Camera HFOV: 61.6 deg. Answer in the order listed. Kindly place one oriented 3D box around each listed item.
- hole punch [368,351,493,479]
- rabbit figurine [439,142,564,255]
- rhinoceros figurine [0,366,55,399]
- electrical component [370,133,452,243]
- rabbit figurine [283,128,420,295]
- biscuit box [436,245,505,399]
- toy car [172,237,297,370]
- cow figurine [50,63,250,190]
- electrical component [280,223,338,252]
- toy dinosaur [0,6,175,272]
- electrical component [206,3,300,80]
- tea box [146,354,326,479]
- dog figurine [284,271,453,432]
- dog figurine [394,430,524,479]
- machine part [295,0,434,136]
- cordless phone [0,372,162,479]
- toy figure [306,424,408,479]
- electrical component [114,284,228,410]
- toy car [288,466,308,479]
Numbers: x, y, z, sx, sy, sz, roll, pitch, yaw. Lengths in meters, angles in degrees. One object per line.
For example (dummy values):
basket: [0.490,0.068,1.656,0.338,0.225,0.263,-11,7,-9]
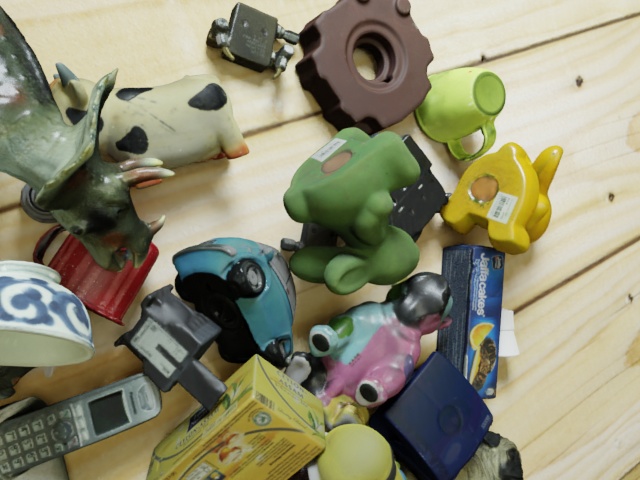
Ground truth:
hole punch: [0.132,0.207,0.623,0.116,0.092,0.142,38,60,19]
rabbit figurine: [0.263,-0.056,0.737,0.173,0.122,0.162,23,84,-44]
rhinoceros figurine: [-0.318,0.100,0.471,0.190,0.073,0.112,-12,93,-25]
electrical component: [0.088,-0.064,0.676,0.134,0.058,0.115,46,70,-18]
rabbit figurine: [0.048,-0.010,0.568,0.159,0.121,0.170,-45,120,-20]
biscuit box: [0.201,0.107,0.724,0.059,0.063,0.202,6,87,-27]
toy car: [-0.073,0.056,0.576,0.103,0.109,0.161,-48,119,-44]
cow figurine: [-0.181,-0.117,0.534,0.195,0.086,0.127,-20,103,-22]
electrical component: [-0.001,-0.002,0.651,0.094,0.021,0.063,12,84,-24]
toy dinosaur: [-0.289,-0.133,0.418,0.192,0.131,0.405,-41,89,-13]
electrical component: [-0.074,-0.223,0.607,0.102,0.045,0.078,21,82,-24]
tea box: [-0.086,0.208,0.541,0.169,0.068,0.098,-43,111,14]
dog figurine: [0.070,0.124,0.640,0.108,0.191,0.219,43,39,17]
dog figurine: [0.170,0.296,0.698,0.190,0.121,0.172,-42,110,-35]
machine part: [0.059,-0.219,0.665,0.179,0.056,0.179,0,91,-25]
cordless phone: [-0.234,0.210,0.506,0.184,0.089,0.146,-15,95,-29]
toy figure: [0.053,0.256,0.558,0.089,0.082,0.180,-33,121,4]
electrical component: [-0.136,0.109,0.534,0.119,0.048,0.074,37,107,5]
toy car: [0.027,0.324,0.619,0.053,0.089,0.202,-39,104,-2]
